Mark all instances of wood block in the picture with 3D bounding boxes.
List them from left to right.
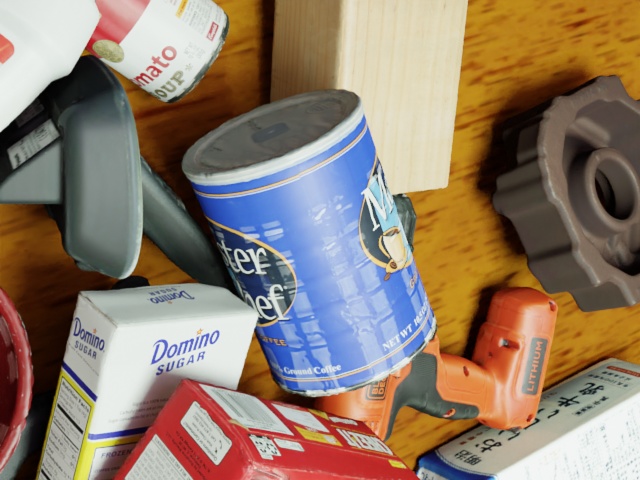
[{"bbox_3d":[0.029,-0.138,0.660,0.090,0.091,0.206,-8,113,-29],"label":"wood block"}]

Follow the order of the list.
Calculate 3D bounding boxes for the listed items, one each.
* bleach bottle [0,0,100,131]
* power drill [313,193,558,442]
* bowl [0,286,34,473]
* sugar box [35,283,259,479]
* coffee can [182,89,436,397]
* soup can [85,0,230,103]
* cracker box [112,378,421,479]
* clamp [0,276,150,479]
[{"bbox_3d":[-0.208,-0.078,0.526,0.250,0.068,0.102,-43,85,-13],"label":"bleach bottle"},{"bbox_3d":[0.081,0.063,0.738,0.187,0.057,0.184,8,97,-37],"label":"power drill"},{"bbox_3d":[-0.234,0.076,0.564,0.162,0.055,0.162,2,82,-12],"label":"bowl"},{"bbox_3d":[-0.101,0.110,0.576,0.093,0.048,0.176,-1,113,-44],"label":"sugar box"},{"bbox_3d":[-0.004,0.001,0.596,0.102,0.103,0.140,-31,115,-24],"label":"coffee can"},{"bbox_3d":[-0.112,-0.134,0.622,0.102,0.069,0.068,34,78,-28],"label":"soup can"},{"bbox_3d":[-0.061,0.188,0.570,0.214,0.072,0.164,-55,142,8],"label":"cracker box"},{"bbox_3d":[-0.139,0.102,0.613,0.171,0.039,0.120,-32,109,-33],"label":"clamp"}]
